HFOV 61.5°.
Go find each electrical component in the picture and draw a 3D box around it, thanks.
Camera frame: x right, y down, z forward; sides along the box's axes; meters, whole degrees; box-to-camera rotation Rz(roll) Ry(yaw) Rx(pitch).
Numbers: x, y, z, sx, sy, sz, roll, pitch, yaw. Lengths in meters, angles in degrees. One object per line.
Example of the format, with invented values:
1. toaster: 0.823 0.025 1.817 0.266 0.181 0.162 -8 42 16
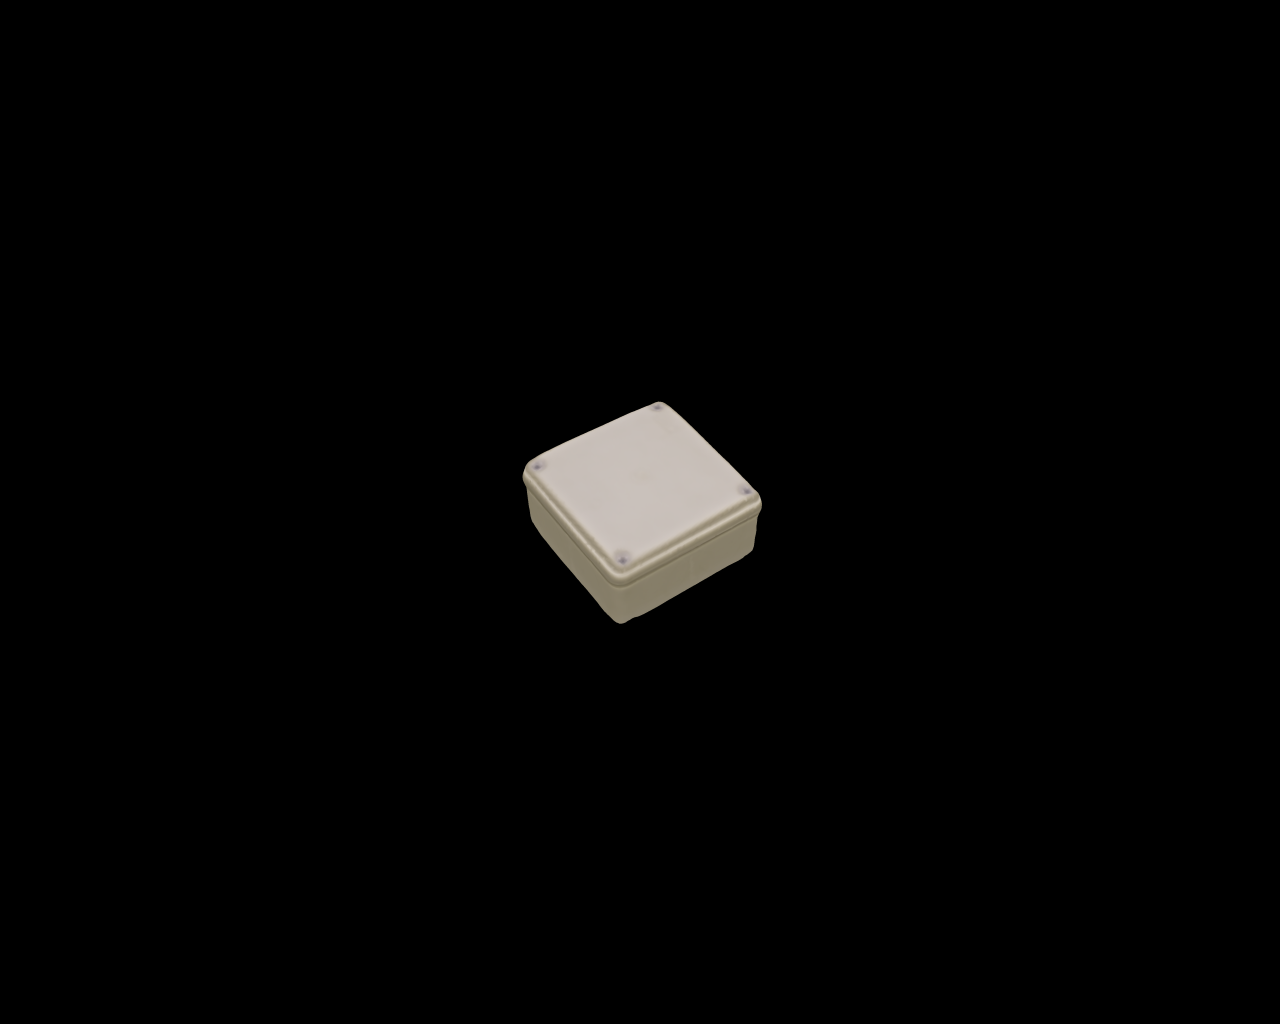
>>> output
1. electrical component: 0.001 -0.003 0.650 0.109 0.056 0.109 -27 53 -22
